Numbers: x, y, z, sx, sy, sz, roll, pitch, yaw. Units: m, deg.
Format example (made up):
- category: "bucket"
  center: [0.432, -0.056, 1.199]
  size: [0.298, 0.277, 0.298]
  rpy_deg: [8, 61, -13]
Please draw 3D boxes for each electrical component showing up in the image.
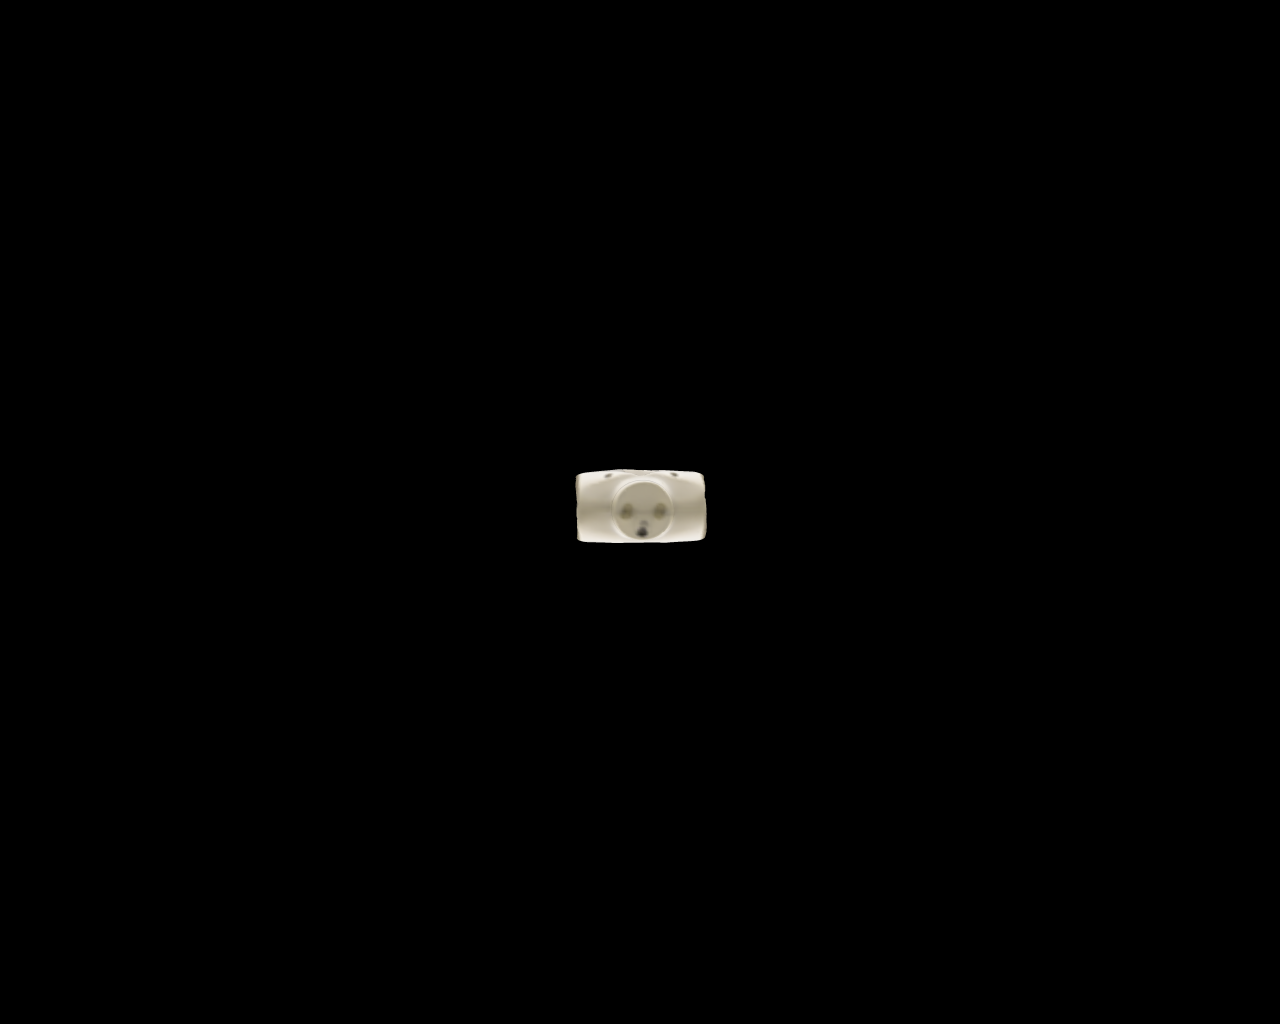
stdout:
- category: "electrical component"
  center: [0.001, -0.003, 0.650]
  size: [0.077, 0.043, 0.079]
  rpy_deg: [0, 4, -2]
